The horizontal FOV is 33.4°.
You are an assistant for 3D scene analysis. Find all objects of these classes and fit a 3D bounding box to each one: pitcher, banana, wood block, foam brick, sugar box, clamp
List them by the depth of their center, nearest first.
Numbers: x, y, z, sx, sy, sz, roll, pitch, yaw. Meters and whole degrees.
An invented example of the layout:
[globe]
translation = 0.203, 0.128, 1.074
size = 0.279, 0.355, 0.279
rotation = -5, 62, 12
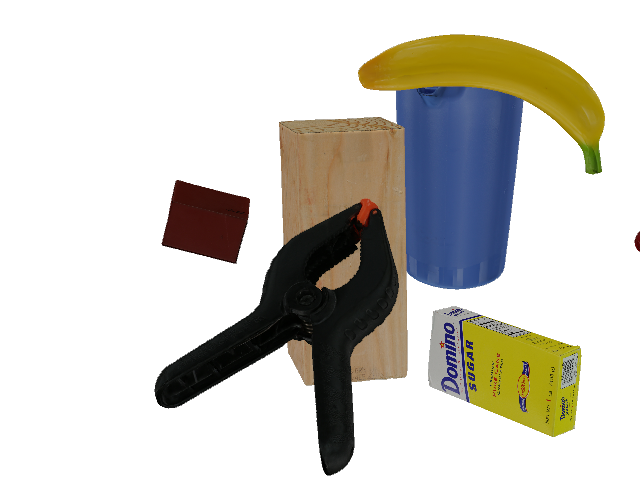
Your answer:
[clamp]
translation = 0.001, 0.051, 0.601
size = 0.120, 0.171, 0.039
rotation = 29, -25, 24
[banana]
translation = 0.128, -0.112, 0.771
size = 0.197, 0.069, 0.037
rotation = 20, -3, -7
[wood block]
translation = 0.019, 0.006, 0.889
size = 0.090, 0.206, 0.091
rotation = -4, 13, -9
[foam brick]
translation = -0.113, -0.018, 1.056
size = 0.078, 0.051, 0.053
rotation = 15, 26, -8
[pitcher]
translation = 0.146, -0.082, 1.103
size = 0.149, 0.243, 0.145
rotation = -8, 24, -15
[sugar box]
translation = 0.195, 0.138, 1.156
size = 0.048, 0.093, 0.177
rotation = -10, 18, -43

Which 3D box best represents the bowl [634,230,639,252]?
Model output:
[bowl]
translation = 0.408, 0.027, 1.105
size = 0.162, 0.055, 0.162
rotation = -3, 22, 1
